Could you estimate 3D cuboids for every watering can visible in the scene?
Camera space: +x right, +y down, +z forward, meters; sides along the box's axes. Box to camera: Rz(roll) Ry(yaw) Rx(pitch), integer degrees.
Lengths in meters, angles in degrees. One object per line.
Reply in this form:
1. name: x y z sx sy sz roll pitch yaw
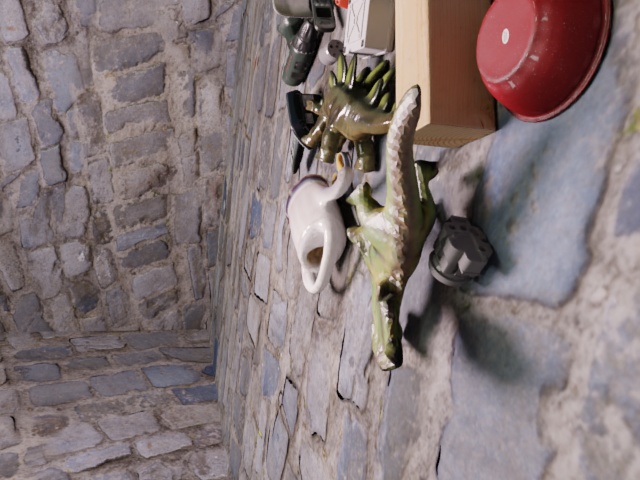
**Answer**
1. watering can: 0.003 -0.052 1.035 0.104 0.339 0.230 0 41 -17

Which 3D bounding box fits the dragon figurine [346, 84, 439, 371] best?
1. dragon figurine: 0.095 0.034 0.630 0.122 0.248 0.402 -2 -27 4
